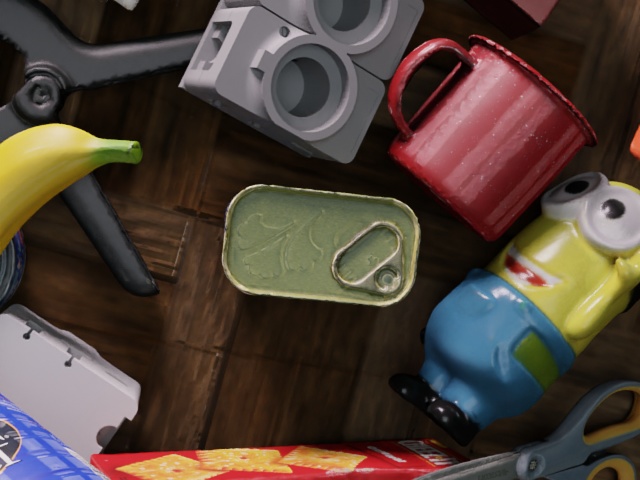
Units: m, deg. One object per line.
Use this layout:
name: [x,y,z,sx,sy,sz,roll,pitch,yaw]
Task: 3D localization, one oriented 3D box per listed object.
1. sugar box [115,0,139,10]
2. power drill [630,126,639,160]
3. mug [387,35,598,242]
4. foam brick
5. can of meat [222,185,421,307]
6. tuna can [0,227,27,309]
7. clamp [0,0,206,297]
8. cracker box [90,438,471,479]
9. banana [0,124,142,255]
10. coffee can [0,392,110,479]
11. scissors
sugar box: [-0.145,-0.207,0.545,0.176,0.048,0.093,32,110,-20]
power drill: [0.263,-0.030,0.609,0.187,0.057,0.184,32,81,-29]
mug: [0.084,-0.060,0.590,0.117,0.093,0.081,40,94,-30]
foam brick: [0.122,-0.164,0.610,0.053,0.051,0.078,38,88,-7]
can of meat: [-0.004,0.001,0.590,0.102,0.084,0.057,6,93,-7]
tuna can: [-0.208,0.009,0.591,0.086,0.034,0.086,0,94,-7]
clamp: [-0.151,-0.068,0.590,0.210,0.036,0.164,16,90,-11]
cracker box: [-0.019,0.199,0.583,0.213,0.072,0.164,3,94,-23]
banana: [-0.175,0.011,0.548,0.070,0.037,0.198,38,92,32]
coffee can: [-0.148,0.133,0.484,0.102,0.140,0.103,-27,130,-39]
scissors: [0.124,0.141,0.609,0.201,0.016,0.096,-21,111,-32]
